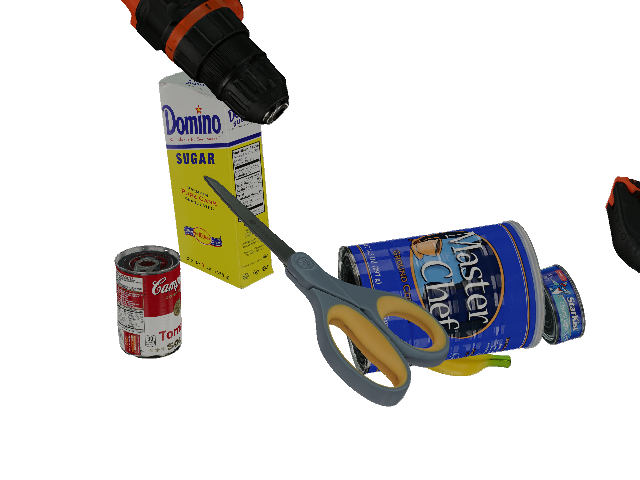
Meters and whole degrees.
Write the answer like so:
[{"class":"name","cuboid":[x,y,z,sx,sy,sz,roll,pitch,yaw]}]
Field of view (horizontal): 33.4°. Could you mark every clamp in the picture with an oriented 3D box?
[{"class":"clamp","cuboid":[0.260,0.016,0.707,0.120,0.039,0.171,-5,45,-24]}]

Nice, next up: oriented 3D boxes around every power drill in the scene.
[{"class":"power drill","cuboid":[-0.044,-0.181,0.737,0.187,0.184,0.057,-37,-10,-34]}]

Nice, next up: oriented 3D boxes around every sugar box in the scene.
[{"class":"sugar box","cuboid":[-0.091,-0.054,0.932,0.048,0.176,0.093,-27,33,-37]}]

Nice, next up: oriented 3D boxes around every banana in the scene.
[{"class":"banana","cuboid":[0.098,0.096,1.083,0.069,0.037,0.198,4,17,-41]}]

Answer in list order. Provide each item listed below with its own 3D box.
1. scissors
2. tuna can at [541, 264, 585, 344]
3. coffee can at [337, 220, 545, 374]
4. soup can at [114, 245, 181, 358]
[{"class":"scissors","cuboid":[0.008,0.022,0.673,0.096,0.016,0.202,-5,46,-35]},{"class":"tuna can","cuboid":[0.260,0.072,1.189,0.033,0.086,0.086,-17,2,-8]},{"class":"coffee can","cuboid":[0.092,0.045,0.841,0.140,0.103,0.103,-8,1,-7]},{"class":"soup can","cuboid":[-0.181,0.065,1.127,0.068,0.102,0.068,1,23,-1]}]
